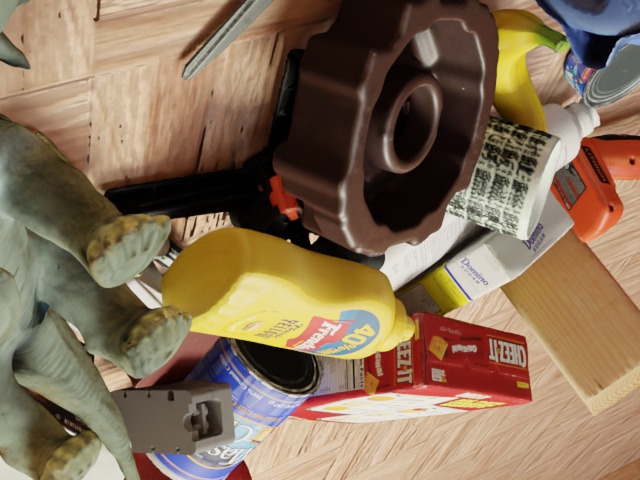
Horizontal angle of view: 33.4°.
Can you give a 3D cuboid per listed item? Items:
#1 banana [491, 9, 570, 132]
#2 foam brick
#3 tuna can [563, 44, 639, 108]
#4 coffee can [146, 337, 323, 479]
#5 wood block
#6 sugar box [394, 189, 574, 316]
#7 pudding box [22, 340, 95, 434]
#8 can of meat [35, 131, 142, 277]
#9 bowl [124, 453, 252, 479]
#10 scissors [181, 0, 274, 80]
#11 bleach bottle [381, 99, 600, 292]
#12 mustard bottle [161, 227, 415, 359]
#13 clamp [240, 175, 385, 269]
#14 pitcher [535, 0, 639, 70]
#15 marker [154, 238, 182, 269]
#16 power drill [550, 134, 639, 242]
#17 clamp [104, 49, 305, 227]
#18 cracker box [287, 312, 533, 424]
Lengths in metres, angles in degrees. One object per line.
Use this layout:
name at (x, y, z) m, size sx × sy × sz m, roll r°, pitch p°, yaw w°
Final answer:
banana at (0.139, -0.119, 0.764) m, size 0.037 × 0.070 × 0.197 m, roll -36°, pitch 165°, yaw 0°
foam brick at (-0.117, 0.070, 0.826) m, size 0.051 × 0.053 × 0.078 m, roll -1°, pitch 141°, yaw -49°
tuna can at (0.242, -0.150, 0.869) m, size 0.086 × 0.034 × 0.086 m, roll -26°, pitch 154°, yaw -14°
coffee can at (-0.080, 0.134, 0.925) m, size 0.102 × 0.103 × 0.140 m, roll 4°, pitch 136°, yaw -52°
wood block at (0.233, 0.053, 1.019) m, size 0.091 × 0.206 × 0.090 m, roll -36°, pitch 155°, yaw 6°
sugar box at (0.136, 0.022, 0.943) m, size 0.093 × 0.048 × 0.176 m, roll -38°, pitch -178°, yaw -31°
pudding box at (-0.193, 0.080, 0.663) m, size 0.039 × 0.090 × 0.113 m, roll -38°, pitch 124°, yaw 16°
can of meat at (-0.167, 0.001, 0.617) m, size 0.084 × 0.057 × 0.102 m, roll -32°, pitch 133°, yaw 4°
bowl at (-0.131, 0.215, 1.007) m, size 0.161 × 0.162 × 0.055 m, roll 3°, pitch 96°, yaw -51°
scissors at (-0.012, -0.166, 0.568) m, size 0.202 × 0.016 × 0.096 m, roll -35°, pitch 153°, yaw 5°
bleach bottle at (0.126, -0.040, 0.902) m, size 0.250 × 0.068 × 0.102 m, roll -32°, pitch 160°, yaw -9°
mustard bottle at (-0.006, 0.044, 0.729) m, size 0.191 × 0.058 × 0.096 m, roll 17°, pitch 145°, yaw -40°
clamp at (-0.005, 0.001, 0.761) m, size 0.120 × 0.039 × 0.171 m, roll -22°, pitch 159°, yaw -13°
pitcher at (0.244, -0.195, 0.700) m, size 0.149 × 0.145 × 0.242 m, roll -34°, pitch 161°, yaw 32°
marker at (-0.103, 0.014, 0.760) m, size 0.020 × 0.020 × 0.121 m, roll -33°, pitch 165°, yaw 0°
power drill at (0.309, -0.047, 0.978) m, size 0.187 × 0.184 × 0.057 m, roll -7°, pitch 144°, yaw -26°
clamp at (-0.044, -0.038, 0.735) m, size 0.164 × 0.036 × 0.209 m, roll -32°, pitch 156°, yaw 6°
cracker box at (0.060, 0.123, 0.983) m, size 0.214 × 0.072 × 0.163 m, roll -16°, pitch 159°, yaw 40°
